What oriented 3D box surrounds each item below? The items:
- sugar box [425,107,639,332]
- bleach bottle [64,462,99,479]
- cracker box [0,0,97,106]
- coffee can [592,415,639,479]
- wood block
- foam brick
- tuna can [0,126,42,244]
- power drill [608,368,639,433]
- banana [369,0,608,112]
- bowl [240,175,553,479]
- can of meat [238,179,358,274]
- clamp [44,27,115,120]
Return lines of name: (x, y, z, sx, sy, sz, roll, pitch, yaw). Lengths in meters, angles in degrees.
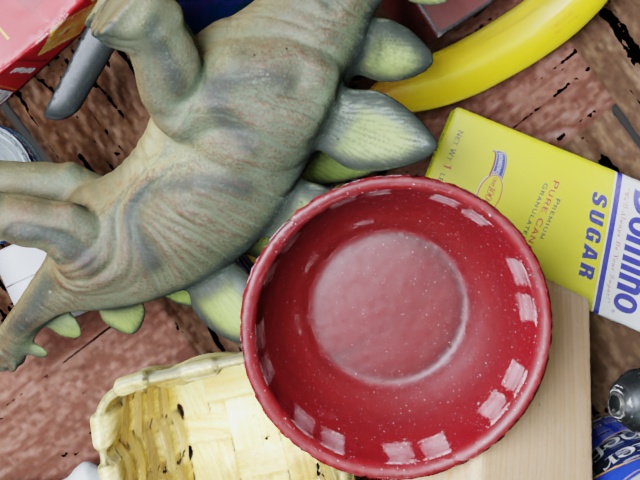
sugar box: (0.153, -0.012, 0.704, 0.176, 0.048, 0.093, 21, 93, 2)
bleach bottle: (-0.229, 0.209, 0.722, 0.251, 0.068, 0.102, -24, 93, 1)
cracker box: (-0.204, -0.210, 0.696, 0.214, 0.072, 0.164, -40, 91, 4)
coffee can: (0.207, 0.172, 0.663, 0.103, 0.140, 0.103, 0, 93, 2)
wood block: (0.098, 0.124, 0.630, 0.090, 0.090, 0.206, 25, 56, -27)
foam brick: (0.074, -0.160, 0.681, 0.051, 0.078, 0.053, -34, 99, -4)
tuna can: (-0.230, -0.037, 0.724, 0.086, 0.033, 0.086, 0, 93, 2)
power drill: (0.263, 0.028, 0.667, 0.184, 0.057, 0.188, -3, 100, -22)
banana: (0.120, -0.134, 0.691, 0.198, 0.069, 0.037, -34, 57, 9)
bowl: (0.039, 0.042, 0.571, 0.162, 0.055, 0.162, 0, 100, -1)
can of meat: (-0.005, 0.001, 0.706, 0.102, 0.057, 0.084, -36, 93, 4)
clamp: (-0.111, -0.175, 0.646, 0.210, 0.036, 0.164, -18, 106, -2)
